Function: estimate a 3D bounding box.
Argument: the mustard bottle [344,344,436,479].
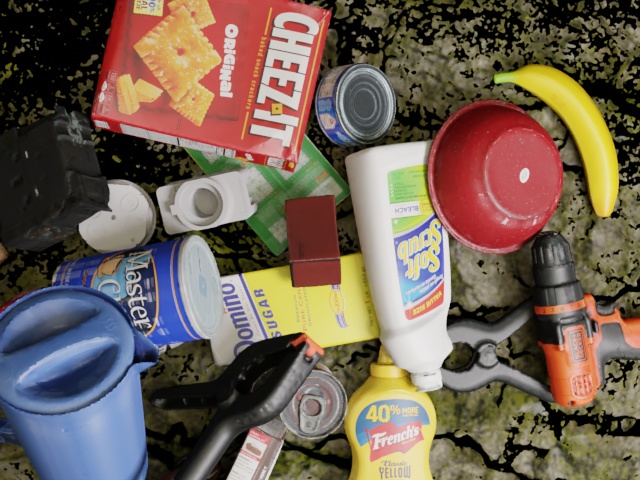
[{"bbox_3d":[0.074,0.204,1.120,0.096,0.058,0.191,-1,90,-6],"label":"mustard bottle"}]

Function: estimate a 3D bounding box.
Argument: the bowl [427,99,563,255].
[{"bbox_3d":[0.191,-0.066,1.084,0.161,0.055,0.162,0,89,-24],"label":"bowl"}]

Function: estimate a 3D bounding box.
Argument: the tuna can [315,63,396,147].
[{"bbox_3d":[0.038,-0.140,1.105,0.085,0.034,0.086,-1,91,-39],"label":"tuna can"}]

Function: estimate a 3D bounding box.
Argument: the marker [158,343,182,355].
[{"bbox_3d":[-0.176,0.114,1.119,0.121,0.020,0.020,-24,92,-4],"label":"marker"}]

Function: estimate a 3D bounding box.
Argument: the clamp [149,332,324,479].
[{"bbox_3d":[-0.085,0.165,1.033,0.210,0.164,0.036,-33,126,19],"label":"clamp"}]

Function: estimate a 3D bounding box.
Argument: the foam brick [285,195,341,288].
[{"bbox_3d":[-0.007,0.001,1.082,0.053,0.051,0.078,-4,58,0],"label":"foam brick"}]

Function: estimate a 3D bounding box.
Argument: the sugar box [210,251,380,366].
[{"bbox_3d":[-0.031,0.072,1.116,0.176,0.048,0.093,-10,89,-6],"label":"sugar box"}]

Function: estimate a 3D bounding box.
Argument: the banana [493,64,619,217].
[{"bbox_3d":[0.271,-0.119,1.146,0.070,0.037,0.198,-38,92,17],"label":"banana"}]

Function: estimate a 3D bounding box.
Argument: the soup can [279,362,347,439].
[{"bbox_3d":[-0.011,0.160,1.090,0.068,0.102,0.068,0,90,-5],"label":"soup can"}]

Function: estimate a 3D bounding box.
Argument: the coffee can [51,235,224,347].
[{"bbox_3d":[-0.178,0.057,1.052,0.140,0.102,0.103,-11,91,13],"label":"coffee can"}]

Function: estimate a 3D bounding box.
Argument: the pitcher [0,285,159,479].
[{"bbox_3d":[-0.237,0.162,1.001,0.149,0.243,0.144,34,58,22],"label":"pitcher"}]

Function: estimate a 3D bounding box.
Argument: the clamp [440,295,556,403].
[{"bbox_3d":[0.183,0.130,1.138,0.171,0.039,0.120,-14,85,-2],"label":"clamp"}]

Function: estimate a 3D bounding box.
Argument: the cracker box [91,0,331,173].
[{"bbox_3d":[-0.110,-0.174,1.082,0.213,0.072,0.164,13,86,-4],"label":"cracker box"}]

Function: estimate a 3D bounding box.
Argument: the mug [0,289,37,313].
[{"bbox_3d":[-0.298,0.107,1.077,0.093,0.081,0.117,37,87,-4],"label":"mug"}]

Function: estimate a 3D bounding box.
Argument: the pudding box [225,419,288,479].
[{"bbox_3d":[-0.068,0.227,1.081,0.039,0.113,0.090,25,88,1],"label":"pudding box"}]

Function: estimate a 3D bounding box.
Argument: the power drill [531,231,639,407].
[{"bbox_3d":[0.313,0.069,1.121,0.187,0.057,0.184,-11,95,-14],"label":"power drill"}]

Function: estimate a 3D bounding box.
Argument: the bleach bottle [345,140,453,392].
[{"bbox_3d":[0.095,0.028,1.097,0.102,0.068,0.251,-9,88,-32],"label":"bleach bottle"}]

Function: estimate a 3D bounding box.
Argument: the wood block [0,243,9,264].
[{"bbox_3d":[-0.374,0.012,1.008,0.090,0.206,0.091,-40,94,-3],"label":"wood block"}]
